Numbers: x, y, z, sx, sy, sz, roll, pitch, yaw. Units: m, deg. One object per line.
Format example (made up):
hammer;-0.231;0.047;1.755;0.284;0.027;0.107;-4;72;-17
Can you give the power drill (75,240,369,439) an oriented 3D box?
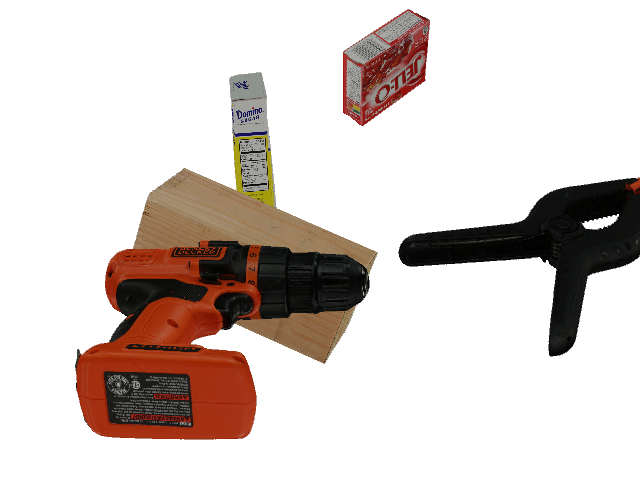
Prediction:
power drill;-0.064;0.056;0.683;0.184;0.057;0.187;-1;21;7

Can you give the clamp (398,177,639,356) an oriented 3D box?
clamp;0.189;0.008;0.817;0.209;0.036;0.165;-22;40;-23

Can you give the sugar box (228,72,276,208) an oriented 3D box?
sugar box;-0.080;-0.098;1.251;0.048;0.176;0.093;-7;26;-3

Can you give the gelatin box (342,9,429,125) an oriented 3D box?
gelatin box;0.060;-0.157;0.969;0.089;0.073;0.030;-37;59;-26

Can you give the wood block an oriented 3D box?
wood block;-0.065;0.022;1.007;0.206;0.091;0.090;24;26;7
